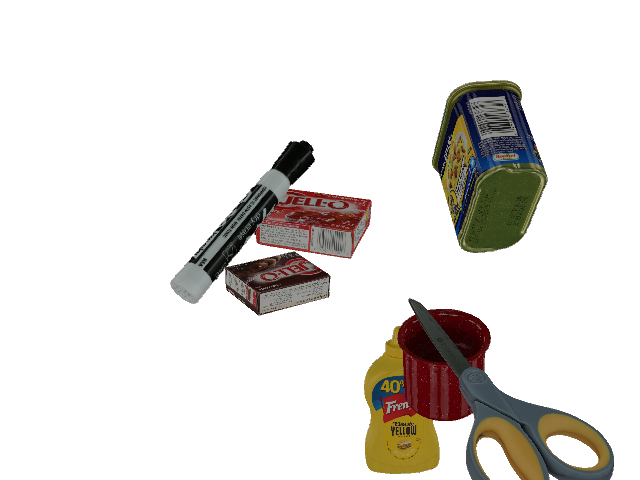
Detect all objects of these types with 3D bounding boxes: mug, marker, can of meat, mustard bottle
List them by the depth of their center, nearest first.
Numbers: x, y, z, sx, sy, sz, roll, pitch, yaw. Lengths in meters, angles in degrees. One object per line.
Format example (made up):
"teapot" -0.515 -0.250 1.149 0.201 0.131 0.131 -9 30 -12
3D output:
"marker" -0.042 -0.014 0.616 0.020 0.121 0.020 31 -25 16
"can of meat" 0.124 -0.052 0.788 0.057 0.084 0.102 -4 -37 -9
"mug" 0.133 0.123 1.095 0.093 0.081 0.117 19 39 31
"mustard bottle" 0.105 0.203 1.375 0.096 0.192 0.058 -2 15 -1

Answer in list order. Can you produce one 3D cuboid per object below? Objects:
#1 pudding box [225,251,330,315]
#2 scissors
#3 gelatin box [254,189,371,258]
"pudding box" -0.057 0.055 1.411 0.113 0.039 0.090 -15 27 -30
"scissors" 0.119 0.096 0.678 0.096 0.016 0.202 0 33 -6
"gelatin box" -0.006 -0.018 0.949 0.089 0.030 0.073 9 26 13
